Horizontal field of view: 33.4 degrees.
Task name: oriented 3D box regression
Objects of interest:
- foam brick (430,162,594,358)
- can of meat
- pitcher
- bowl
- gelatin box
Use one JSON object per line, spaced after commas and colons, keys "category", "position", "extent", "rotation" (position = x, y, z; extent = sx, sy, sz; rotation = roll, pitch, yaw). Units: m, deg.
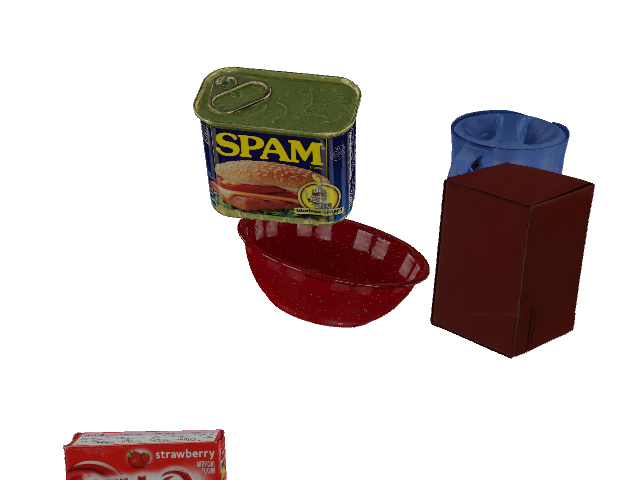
{"category": "foam brick", "position": [0.091, 0.007, 0.510], "extent": [0.052, 0.078, 0.051], "rotation": [-16, 28, -41]}
{"category": "can of meat", "position": [-0.026, -0.058, 0.688], "extent": [0.102, 0.057, 0.084], "rotation": [7, -44, 8]}
{"category": "pitcher", "position": [0.206, -0.021, 1.253], "extent": [0.149, 0.243, 0.145], "rotation": [-1, 25, -4]}
{"category": "bowl", "position": [0.006, 0.028, 0.878], "extent": [0.162, 0.055, 0.162], "rotation": [12, 18, -4]}
{"category": "gelatin box", "position": [-0.097, 0.146, 0.601], "extent": [0.089, 0.073, 0.030], "rotation": [-2, 6, 2]}
